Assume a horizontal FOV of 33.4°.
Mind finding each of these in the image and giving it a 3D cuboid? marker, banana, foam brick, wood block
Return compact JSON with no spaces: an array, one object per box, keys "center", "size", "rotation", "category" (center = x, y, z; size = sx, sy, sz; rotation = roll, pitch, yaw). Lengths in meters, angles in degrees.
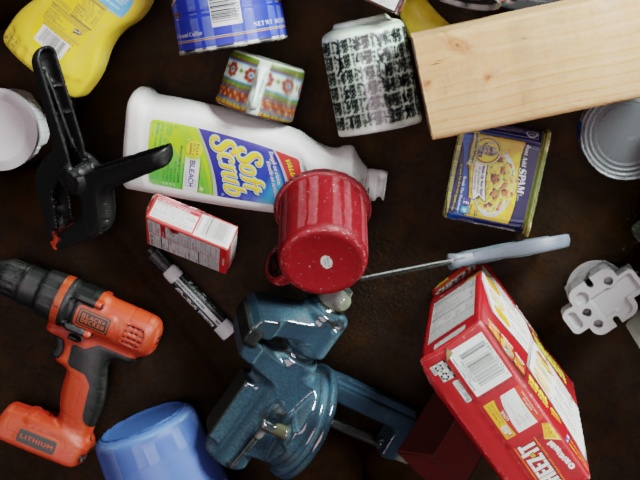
[{"center":[-0.133,0.053,1.089],"size":[0.020,0.020,0.121],"rotation":[-42,95,14],"category":"marker"},{"center":[0.148,-0.180,0.991],"size":[0.198,0.037,0.070],"rotation":[30,104,0],"category":"banana"},{"center":[0.122,0.187,1.008],"size":[0.051,0.053,0.078],"rotation":[49,62,-23],"category":"foam brick"},{"center":[0.189,-0.156,0.927],"size":[0.206,0.091,0.090],"rotation":[-11,104,6],"category":"wood block"}]

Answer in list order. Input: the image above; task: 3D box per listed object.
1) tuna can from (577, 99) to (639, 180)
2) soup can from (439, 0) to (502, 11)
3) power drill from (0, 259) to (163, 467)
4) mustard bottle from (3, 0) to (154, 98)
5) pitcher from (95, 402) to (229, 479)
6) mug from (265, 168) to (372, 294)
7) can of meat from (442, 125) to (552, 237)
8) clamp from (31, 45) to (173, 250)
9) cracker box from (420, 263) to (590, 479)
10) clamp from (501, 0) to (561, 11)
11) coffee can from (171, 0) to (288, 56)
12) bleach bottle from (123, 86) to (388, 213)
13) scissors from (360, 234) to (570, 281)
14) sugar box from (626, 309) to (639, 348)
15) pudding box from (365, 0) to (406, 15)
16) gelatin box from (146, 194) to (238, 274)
[{"center":[0.284,-0.100,0.994],"size":[0.086,0.033,0.086],"rotation":[2,103,7],"category":"tuna can"},{"center":[0.140,-0.263,0.947],"size":[0.068,0.068,0.102],"rotation":[14,90,3],"category":"soup can"},{"center":[-0.274,0.127,1.103],"size":[0.184,0.057,0.188],"rotation":[23,104,1],"category":"power drill"},{"center":[-0.211,-0.236,1.012],"size":[0.096,0.058,0.192],"rotation":[40,105,2],"category":"mustard bottle"},{"center":[-0.130,0.293,1.084],"size":[0.149,0.145,0.243],"rotation":[-20,97,13],"category":"pitcher"},{"center":[-0.006,0.001,0.983],"size":[0.117,0.081,0.093],"rotation":[-34,122,24],"category":"mug"},{"center":[0.165,-0.061,1.007],"size":[0.084,0.057,0.102],"rotation":[11,103,7],"category":"can of meat"},{"center":[-0.233,-0.073,1.021],"size":[0.164,0.036,0.210],"rotation":[45,134,7],"category":"clamp"},{"center":[0.165,0.122,0.967],"size":[0.072,0.213,0.164],"rotation":[-34,96,15],"category":"cracker box"},{"center":[0.238,-0.256,0.962],"size":[0.171,0.039,0.120],"rotation":[-9,100,8],"category":"clamp"},{"center":[-0.090,-0.246,0.972],"size":[0.103,0.102,0.140],"rotation":[-7,102,8],"category":"coffee can"},{"center":[-0.059,-0.079,1.027],"size":[0.251,0.068,0.103],"rotation":[9,112,3],"category":"bleach bottle"},{"center":[0.143,0.015,0.972],"size":[0.201,0.096,0.016],"rotation":[-10,88,-32],"category":"scissors"},{"center":[0.374,0.133,1.006],"size":[0.176,0.093,0.048],"rotation":[42,103,-4],"category":"sugar box"},{"center":[0.036,-0.259,0.929],"size":[0.113,0.039,0.090],"rotation":[26,106,3],"category":"pudding box"},{"center":[-0.126,-0.006,1.047],"size":[0.089,0.073,0.030],"rotation":[22,68,2],"category":"gelatin box"}]
